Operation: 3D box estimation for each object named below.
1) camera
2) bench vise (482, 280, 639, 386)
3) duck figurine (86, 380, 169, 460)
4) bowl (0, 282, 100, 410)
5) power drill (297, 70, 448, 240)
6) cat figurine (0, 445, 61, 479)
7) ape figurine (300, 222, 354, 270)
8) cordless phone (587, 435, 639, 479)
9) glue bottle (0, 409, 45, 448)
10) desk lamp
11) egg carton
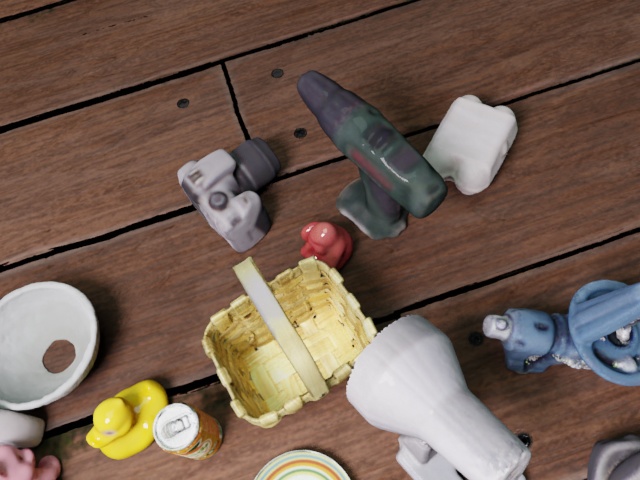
[{"bbox_3d":[-0.117,-0.082,0.823,0.137,0.101,0.143,-39,67,-13],"label":"camera"},{"bbox_3d":[0.296,0.104,0.625,0.207,0.220,0.121,-14,64,-1],"label":"bench vise"},{"bbox_3d":[-0.239,0.214,0.701,0.077,0.086,0.105,34,72,20],"label":"duck figurine"},{"bbox_3d":[-0.359,0.143,0.753,0.167,0.075,0.167,-2,64,5],"label":"bowl"},{"bbox_3d":[0.062,-0.094,0.750,0.076,0.208,0.229,-43,68,-14],"label":"power drill"},{"bbox_3d":[-0.347,0.288,0.659,0.067,0.118,0.127,-41,67,-13],"label":"cat figurine"},{"bbox_3d":[0.007,0.003,0.774,0.076,0.092,0.077,-11,64,0],"label":"ape figurine"},{"bbox_3d":[0.361,0.240,0.572,0.147,0.185,0.094,-1,64,5],"label":"cordless phone"},{"bbox_3d":[-0.400,0.215,0.668,0.078,0.173,0.037,-3,64,5],"label":"glue bottle"},{"bbox_3d":[0.131,0.197,0.601,0.118,0.214,0.202,-41,67,-13],"label":"desk lamp"},{"bbox_3d":[0.219,-0.139,0.834,0.107,0.069,0.150,24,69,16],"label":"egg carton"}]
